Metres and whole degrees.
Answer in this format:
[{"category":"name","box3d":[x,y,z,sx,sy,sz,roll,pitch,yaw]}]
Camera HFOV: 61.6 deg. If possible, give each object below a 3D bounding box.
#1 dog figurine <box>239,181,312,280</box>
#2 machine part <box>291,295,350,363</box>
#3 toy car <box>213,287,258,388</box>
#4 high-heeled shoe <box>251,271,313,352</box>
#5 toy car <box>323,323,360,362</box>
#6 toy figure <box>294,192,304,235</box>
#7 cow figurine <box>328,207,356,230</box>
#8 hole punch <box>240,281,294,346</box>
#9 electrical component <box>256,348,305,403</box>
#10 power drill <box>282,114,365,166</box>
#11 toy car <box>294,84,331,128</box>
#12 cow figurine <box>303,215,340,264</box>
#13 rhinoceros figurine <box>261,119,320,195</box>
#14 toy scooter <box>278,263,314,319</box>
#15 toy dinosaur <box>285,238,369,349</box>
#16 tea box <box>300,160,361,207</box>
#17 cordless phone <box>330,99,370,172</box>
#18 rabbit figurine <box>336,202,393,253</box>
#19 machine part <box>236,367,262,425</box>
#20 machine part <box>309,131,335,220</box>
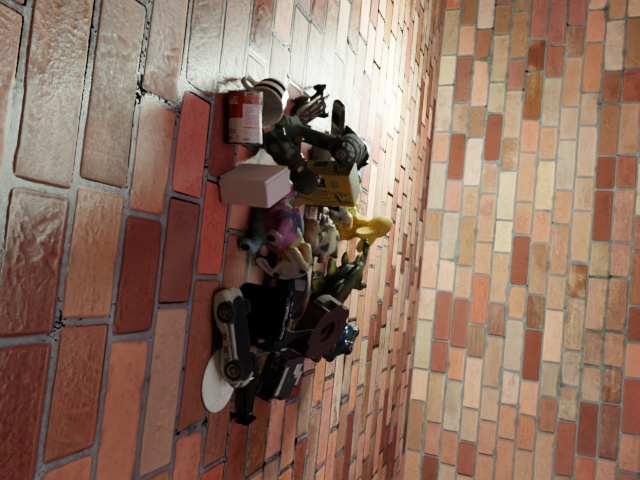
[{"category":"dog figurine","box3d":[-0.079,-0.043,1.195,0.191,0.108,0.219,47,41,-30]},{"category":"machine part","box3d":[0.005,0.225,1.363,0.179,0.056,0.179,-36,141,-35]},{"category":"toy car","box3d":[-0.170,0.194,1.073,0.073,0.056,0.201,-15,99,-67]},{"category":"high-heeled shoe","box3d":[-0.095,0.129,1.238,0.086,0.145,0.248,91,-8,-77]},{"category":"toy car","box3d":[0.037,0.287,1.584,0.103,0.161,0.109,36,59,-14]},{"category":"toy figure","box3d":[-0.070,-0.071,1.303,0.064,0.058,0.154,-22,110,-74]},{"category":"cow figurine","box3d":[0.054,-0.098,1.537,0.167,0.098,0.068,-83,170,-45]},{"category":"hole punch","box3d":[-0.116,0.159,1.159,0.092,0.116,0.142,66,34,-65]},{"category":"electrical component","box3d":[-0.092,0.322,1.288,0.115,0.058,0.134,-65,158,-1]},{"category":"power drill","box3d":[0.002,-0.229,1.235,0.232,0.207,0.085,-33,135,-67]},{"category":"toy car","box3d":[-0.015,-0.344,1.400,0.202,0.053,0.089,-54,147,-56]},{"category":"cow figurine","box3d":[-0.003,-0.004,1.457,0.195,0.086,0.127,-10,110,-66]},{"category":"rhinoceros figurine","box3d":[-0.070,-0.173,1.147,0.073,0.190,0.112,-28,147,-17]},{"category":"toy scooter","box3d":[-0.058,0.098,1.347,0.135,0.075,0.183,-23,112,-66]},{"category":"toy dinosaur","box3d":[0.023,0.159,1.487,0.471,0.105,0.198,-55,156,-28]},{"category":"tea box","box3d":[0.008,-0.141,1.332,0.068,0.170,0.098,-65,150,-42]},{"category":"cordless phone","box3d":[0.077,-0.286,1.475,0.089,0.147,0.184,-26,147,-18]},{"category":"rabbit figurine","box3d":[0.141,-0.046,1.704,0.162,0.173,0.121,-68,157,-48]},{"category":"machine part","box3d":[-0.158,0.334,1.182,0.084,0.039,0.138,10,84,-75]},{"category":"machine part","box3d":[0.011,-0.175,1.465,0.079,0.079,0.243,4,92,-69]}]
